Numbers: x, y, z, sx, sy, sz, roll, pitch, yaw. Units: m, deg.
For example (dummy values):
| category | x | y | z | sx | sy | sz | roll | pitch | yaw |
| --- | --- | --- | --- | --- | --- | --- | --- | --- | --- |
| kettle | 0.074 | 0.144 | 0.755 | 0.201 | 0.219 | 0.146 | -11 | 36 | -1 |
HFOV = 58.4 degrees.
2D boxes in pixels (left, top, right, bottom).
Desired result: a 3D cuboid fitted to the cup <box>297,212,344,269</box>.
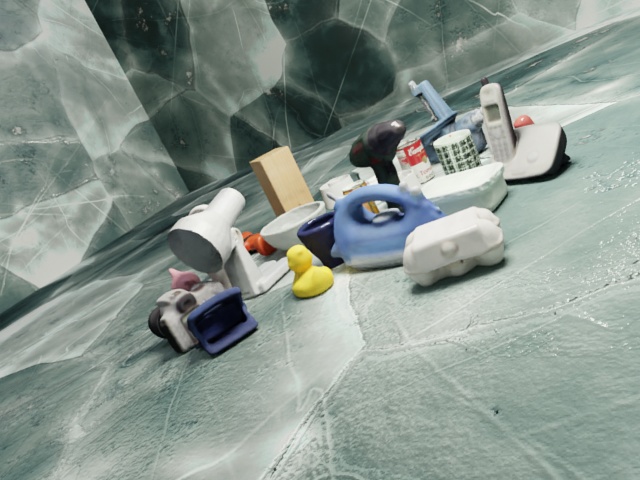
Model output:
| category | x | y | z | sx | sy | sz | roll | pitch | yaw |
| --- | --- | --- | --- | --- | --- | --- | --- | --- | --- |
| cup | 0.010 | 0.004 | 1.108 | 0.092 | 0.095 | 0.117 | -29 | 16 | -12 |

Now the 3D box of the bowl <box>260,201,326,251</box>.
| category | x | y | z | sx | sy | sz | roll | pitch | yaw |
| --- | --- | --- | --- | --- | --- | --- | --- | --- | --- |
| bowl | -0.051 | -0.021 | 1.332 | 0.167 | 0.075 | 0.167 | -24 | 15 | 7 |

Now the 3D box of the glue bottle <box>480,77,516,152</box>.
| category | x | y | z | sx | sy | sz | roll | pitch | yaw |
| --- | --- | --- | --- | --- | --- | --- | --- | --- | --- |
| glue bottle | 0.395 | -0.283 | 1.286 | 0.078 | 0.173 | 0.037 | -17 | 18 | 30 |

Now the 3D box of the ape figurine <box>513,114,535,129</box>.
| category | x | y | z | sx | sy | sz | roll | pitch | yaw |
| --- | --- | --- | --- | --- | --- | --- | --- | --- | --- |
| ape figurine | 0.418 | -0.208 | 1.154 | 0.076 | 0.092 | 0.077 | -26 | 15 | 1 |

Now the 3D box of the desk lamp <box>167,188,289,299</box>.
| category | x | y | z | sx | sy | sz | roll | pitch | yaw |
| --- | --- | --- | --- | --- | --- | --- | --- | --- | --- |
| desk lamp | -0.180 | 0.014 | 1.155 | 0.117 | 0.214 | 0.204 | -14 | 20 | 39 |

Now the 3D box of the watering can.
| category | x | y | z | sx | sy | sz | roll | pitch | yaw |
| --- | --- | --- | --- | --- | --- | --- | --- | --- | --- |
| watering can | -0.230 | 0.014 | 1.278 | 0.101 | 0.194 | 0.173 | -23 | 16 | 11 |

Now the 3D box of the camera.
| category | x | y | z | sx | sy | sz | roll | pitch | yaw |
| --- | --- | --- | --- | --- | --- | --- | --- | --- | --- |
| camera | -0.264 | 0.137 | 1.101 | 0.136 | 0.101 | 0.143 | -11 | 22 | 45 |

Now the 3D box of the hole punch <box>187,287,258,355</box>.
| category | x | y | z | sx | sy | sz | roll | pitch | yaw |
| --- | --- | --- | --- | --- | --- | --- | --- | --- | --- |
| hole punch | -0.179 | 0.134 | 0.991 | 0.109 | 0.091 | 0.100 | -32 | 16 | -21 |

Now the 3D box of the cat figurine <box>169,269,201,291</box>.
| category | x | y | z | sx | sy | sz | roll | pitch | yaw |
| --- | --- | --- | --- | --- | --- | --- | --- | --- | --- |
| cat figurine | -0.275 | 0.103 | 1.202 | 0.067 | 0.118 | 0.127 | -28 | 15 | -7 |

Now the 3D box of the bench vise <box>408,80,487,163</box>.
| category | x | y | z | sx | sy | sz | roll | pitch | yaw |
| --- | --- | --- | --- | --- | --- | --- | --- | --- | --- |
| bench vise | 0.313 | -0.308 | 1.414 | 0.206 | 0.220 | 0.122 | -14 | 19 | 38 |

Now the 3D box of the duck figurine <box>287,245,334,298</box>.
| category | x | y | z | sx | sy | sz | roll | pitch | yaw |
| --- | --- | --- | --- | --- | --- | --- | --- | --- | --- |
| duck figurine | -0.026 | 0.051 | 1.029 | 0.078 | 0.086 | 0.104 | -32 | 16 | -21 |

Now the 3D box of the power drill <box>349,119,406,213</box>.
| category | x | y | z | sx | sy | sz | roll | pitch | yaw |
| --- | --- | --- | --- | --- | --- | --- | --- | --- | --- |
| power drill | 0.141 | -0.135 | 1.140 | 0.076 | 0.209 | 0.229 | -31 | 16 | -16 |

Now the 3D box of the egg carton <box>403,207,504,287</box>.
| category | x | y | z | sx | sy | sz | roll | pitch | yaw |
| --- | --- | --- | --- | --- | --- | --- | --- | --- | --- |
| egg carton | 0.194 | 0.009 | 0.839 | 0.150 | 0.069 | 0.107 | -21 | 16 | 19 |

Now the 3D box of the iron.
| category | x | y | z | sx | sy | sz | roll | pitch | yaw |
| --- | --- | --- | --- | --- | --- | --- | --- | --- | --- |
| iron | 0.120 | -0.040 | 0.985 | 0.257 | 0.141 | 0.119 | -11 | 21 | 44 |

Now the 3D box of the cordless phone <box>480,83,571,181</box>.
| category | x | y | z | sx | sy | sz | roll | pitch | yaw |
| --- | --- | --- | --- | --- | --- | --- | --- | --- | --- |
| cordless phone | 0.364 | -0.204 | 1.050 | 0.094 | 0.185 | 0.147 | -35 | 18 | -29 |
